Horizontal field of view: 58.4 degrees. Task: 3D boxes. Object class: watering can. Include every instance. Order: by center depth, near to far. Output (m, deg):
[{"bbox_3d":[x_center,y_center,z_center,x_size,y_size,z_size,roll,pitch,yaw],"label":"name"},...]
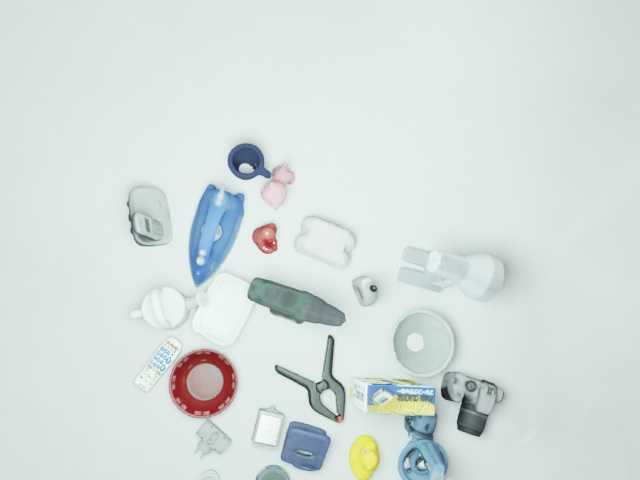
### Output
[{"bbox_3d":[-0.352,0.154,1.325,0.173,0.194,0.101,-35,87,-11],"label":"watering can"}]

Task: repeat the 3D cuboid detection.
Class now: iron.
[{"bbox_3d":[-0.264,-0.013,1.389,0.118,0.141,0.258,16,79,-4],"label":"iron"}]

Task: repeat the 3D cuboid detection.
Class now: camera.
[{"bbox_3d":[0.375,0.412,1.426,0.143,0.100,0.137,19,79,-4],"label":"camera"}]

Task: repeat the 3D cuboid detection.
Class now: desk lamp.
[{"bbox_3d":[0.319,0.079,1.414,0.203,0.213,0.118,15,80,-5],"label":"desk lamp"}]

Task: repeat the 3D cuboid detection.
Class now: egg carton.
[{"bbox_3d":[0.013,0.005,1.459,0.150,0.069,0.107,22,79,-3],"label":"egg carton"}]

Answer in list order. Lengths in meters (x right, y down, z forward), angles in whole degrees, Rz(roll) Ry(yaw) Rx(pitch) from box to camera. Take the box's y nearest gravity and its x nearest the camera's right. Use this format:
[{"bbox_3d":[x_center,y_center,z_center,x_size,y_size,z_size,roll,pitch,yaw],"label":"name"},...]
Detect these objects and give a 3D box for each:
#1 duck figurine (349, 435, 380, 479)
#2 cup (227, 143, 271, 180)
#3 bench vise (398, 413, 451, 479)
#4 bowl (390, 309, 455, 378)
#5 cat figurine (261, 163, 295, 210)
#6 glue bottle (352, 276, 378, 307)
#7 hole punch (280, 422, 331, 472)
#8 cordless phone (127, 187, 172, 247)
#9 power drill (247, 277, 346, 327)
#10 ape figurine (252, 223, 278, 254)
[{"bbox_3d":[0.112,0.530,1.381,0.077,0.086,0.104,11,80,-5],"label":"duck figurine"},{"bbox_3d":[-0.175,-0.182,1.451,0.118,0.095,0.092,30,79,-2],"label":"cup"},{"bbox_3d":[0.239,0.489,1.336,0.121,0.219,0.207,-8,82,-8],"label":"bench vise"},{"bbox_3d":[0.250,0.261,1.447,0.167,0.074,0.167,1,81,-7],"label":"bowl"},{"bbox_3d":[-0.108,-0.135,1.441,0.067,0.117,0.128,23,79,-3],"label":"cat figurine"},{"bbox_3d":[0.117,0.122,1.401,0.037,0.173,0.078,-25,85,-10],"label":"glue bottle"},{"bbox_3d":[-0.034,0.497,1.365,0.108,0.091,0.101,16,79,-4],"label":"hole punch"},{"bbox_3d":[-0.413,-0.063,1.356,0.094,0.185,0.147,-13,83,-9],"label":"cordless phone"},{"bbox_3d":[-0.059,0.153,1.356,0.229,0.208,0.076,20,79,-4],"label":"power drill"},{"bbox_3d":[-0.132,-0.009,1.431,0.076,0.092,0.078,29,79,-2],"label":"ape figurine"}]
